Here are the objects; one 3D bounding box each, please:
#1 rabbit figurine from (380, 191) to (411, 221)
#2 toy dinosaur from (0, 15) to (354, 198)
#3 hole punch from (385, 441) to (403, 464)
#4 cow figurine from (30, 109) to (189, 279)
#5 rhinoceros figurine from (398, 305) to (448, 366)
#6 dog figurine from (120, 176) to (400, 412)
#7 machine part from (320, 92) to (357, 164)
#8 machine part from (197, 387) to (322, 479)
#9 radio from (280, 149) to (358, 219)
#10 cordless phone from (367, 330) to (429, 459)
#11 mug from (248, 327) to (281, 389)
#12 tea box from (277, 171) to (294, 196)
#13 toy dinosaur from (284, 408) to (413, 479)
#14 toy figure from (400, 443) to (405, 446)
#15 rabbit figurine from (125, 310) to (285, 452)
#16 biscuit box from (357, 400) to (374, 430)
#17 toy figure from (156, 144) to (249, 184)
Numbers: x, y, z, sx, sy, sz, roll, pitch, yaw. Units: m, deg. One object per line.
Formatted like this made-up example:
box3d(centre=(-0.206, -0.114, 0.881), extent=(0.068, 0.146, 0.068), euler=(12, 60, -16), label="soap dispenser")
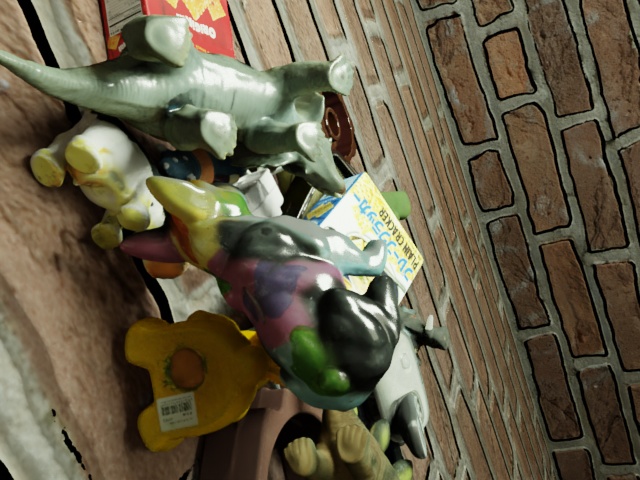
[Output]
box3d(centre=(0.104, -0.005, 1.028), extent=(0.159, 0.121, 0.170), euler=(-9, 93, -60), label="rabbit figurine")
box3d(centre=(-0.111, -0.134, 0.524), extent=(0.404, 0.192, 0.131), euler=(7, 89, -43), label="toy dinosaur")
box3d(centre=(0.079, 0.355, 0.827), extent=(0.116, 0.092, 0.142), euler=(118, -43, -83), label="hole punch")
box3d(centre=(-0.180, -0.042, 0.515), extent=(0.167, 0.068, 0.098), euler=(58, 26, -32), label="cow figurine")
box3d(centre=(0.114, 0.158, 0.878), extent=(0.073, 0.191, 0.112), euler=(54, 50, -44), label="rhinoceros figurine")
box3d(centre=(-0.055, 0.031, 0.448), extent=(0.219, 0.108, 0.192), euler=(21, 35, -17), label="dog figurine")
box3d(centre=(0.011, -0.216, 1.023), extent=(0.179, 0.056, 0.179), euler=(40, 43, -52), label="machine part")
box3d(centre=(-0.046, 0.280, 0.587), extent=(0.200, 0.087, 0.201), euler=(48, 34, -45), label="machine part")
box3d(centre=(-0.002, -0.002, 0.758), extent=(0.131, 0.073, 0.229), euler=(42, 56, -27), label="radio")
box3d(centre=(0.104, 0.205, 0.721), extent=(0.184, 0.089, 0.146), euler=(42, 34, -86), label="cordless phone")
box3d(centre=(-0.050, 0.149, 0.671), extent=(0.107, 0.081, 0.109), euler=(19, 61, -48), label="mug")
box3d(centre=(-0.006, -0.057, 0.882), extent=(0.098, 0.068, 0.169), euler=(-21, 94, -64), label="tea box")
box3d(centre=(0.060, 0.327, 0.562), extent=(0.198, 0.105, 0.471), euler=(13, 69, -66), label="toy dinosaur")
box3d(centre=(0.122, 0.272, 0.952), extent=(0.180, 0.082, 0.089), euler=(62, 9, -11), label="toy figure")
box3d(centre=(-0.089, 0.119, 0.542), extent=(0.173, 0.162, 0.122), euler=(48, 19, -75), label="rabbit figurine")
box3d(centre=(0.027, 0.199, 0.814), extent=(0.202, 0.059, 0.063), euler=(66, 25, -18), label="biscuit box")
box3d(centre=(-0.138, -0.086, 0.632), extent=(0.154, 0.064, 0.057), euler=(-31, 139, -61), label="toy figure")
